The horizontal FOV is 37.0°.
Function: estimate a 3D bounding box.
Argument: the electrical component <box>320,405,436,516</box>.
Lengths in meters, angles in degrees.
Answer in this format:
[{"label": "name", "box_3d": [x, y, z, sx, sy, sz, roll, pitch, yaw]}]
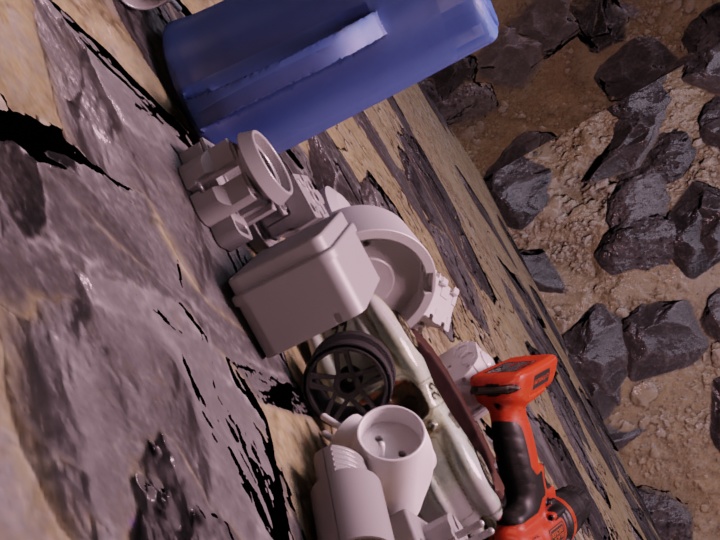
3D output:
[{"label": "electrical component", "box_3d": [0.006, 0.119, 0.701, 0.079, 0.044, 0.077, 29, -38, 26]}]

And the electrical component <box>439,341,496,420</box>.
[{"label": "electrical component", "box_3d": [0.103, 0.114, 1.074, 0.051, 0.080, 0.080, 51, 14, -19]}]

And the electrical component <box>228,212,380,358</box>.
[{"label": "electrical component", "box_3d": [-0.036, 0.007, 0.737, 0.057, 0.078, 0.113, 62, 11, -7]}]

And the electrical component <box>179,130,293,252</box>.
[{"label": "electrical component", "box_3d": [-0.084, -0.061, 0.749, 0.078, 0.057, 0.058, 64, 12, 18]}]

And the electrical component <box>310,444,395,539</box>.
[{"label": "electrical component", "box_3d": [-0.007, 0.138, 0.633, 0.043, 0.043, 0.081, 52, 14, -37]}]

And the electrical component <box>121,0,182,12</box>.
[{"label": "electrical component", "box_3d": [-0.166, -0.234, 0.847, 0.079, 0.044, 0.077, 45, 20, -52]}]

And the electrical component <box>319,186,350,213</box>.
[{"label": "electrical component", "box_3d": [-0.026, -0.028, 0.930, 0.080, 0.051, 0.080, 57, 12, -19]}]

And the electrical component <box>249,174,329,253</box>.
[{"label": "electrical component", "box_3d": [-0.060, -0.042, 0.808, 0.048, 0.055, 0.066, 61, 12, 3]}]

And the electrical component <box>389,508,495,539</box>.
[{"label": "electrical component", "box_3d": [0.049, 0.180, 0.687, 0.065, 0.077, 0.047, 46, 18, -52]}]

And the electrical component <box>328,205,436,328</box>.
[{"label": "electrical component", "box_3d": [0.000, 0.000, 0.848, 0.108, 0.108, 0.060, 53, 8, -34]}]

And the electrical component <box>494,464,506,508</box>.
[{"label": "electrical component", "box_3d": [0.144, 0.218, 1.093, 0.044, 0.044, 0.065, 63, 7, 11]}]

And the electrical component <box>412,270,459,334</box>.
[{"label": "electrical component", "box_3d": [0.052, 0.024, 1.075, 0.121, 0.063, 0.078, 35, 69, -64]}]
